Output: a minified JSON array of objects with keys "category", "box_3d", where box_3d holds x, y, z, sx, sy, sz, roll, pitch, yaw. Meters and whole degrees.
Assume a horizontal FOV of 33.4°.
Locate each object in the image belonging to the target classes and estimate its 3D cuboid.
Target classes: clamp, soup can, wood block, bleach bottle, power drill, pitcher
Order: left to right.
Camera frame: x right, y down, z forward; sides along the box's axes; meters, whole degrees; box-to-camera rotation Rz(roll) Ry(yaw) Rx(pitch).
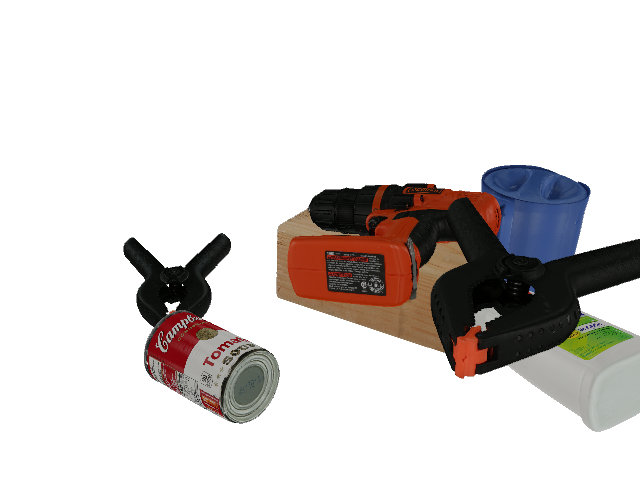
[{"category":"clamp","box_3d":[-0.148,0.043,1.156,0.120,0.039,0.171,-13,38,-6]},{"category":"soup can","box_3d":[-0.094,0.108,0.916,0.102,0.068,0.068,21,13,39]},{"category":"power drill","box_3d":[0.045,-0.005,0.920,0.185,0.057,0.187,2,20,26]},{"category":"wood block","box_3d":[0.062,0.036,1.144,0.206,0.091,0.090,17,29,28]},{"category":"clamp","box_3d":[0.124,0.026,0.710,0.165,0.036,0.209,15,30,31]},{"category":"pitcher","box_3d":[0.250,0.036,1.358,0.149,0.243,0.145,5,24,1]},{"category":"bleach bottle","box_3d":[0.208,0.094,1.043,0.102,0.068,0.251,-18,27,-28]}]
